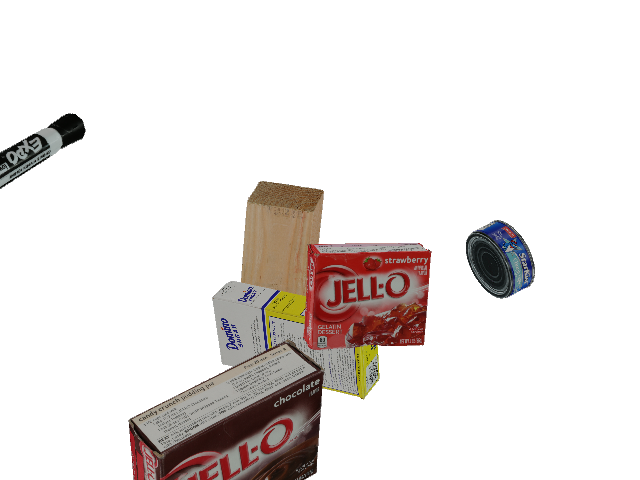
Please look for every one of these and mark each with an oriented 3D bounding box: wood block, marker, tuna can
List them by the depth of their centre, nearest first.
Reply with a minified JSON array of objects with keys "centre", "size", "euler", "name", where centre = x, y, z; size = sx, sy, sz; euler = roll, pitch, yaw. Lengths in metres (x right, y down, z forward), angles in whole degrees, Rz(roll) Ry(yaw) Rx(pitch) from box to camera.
[{"centre":[-0.182,-0.050,0.649],"size":[0.020,0.020,0.121],"euler":[0,26,27],"name":"marker"},{"centre":[0.204,0.022,1.221],"size":[0.033,0.086,0.086],"euler":[-25,10,-21],"name":"tuna can"},{"centre":[-0.055,0.036,1.429],"size":[0.090,0.206,0.090],"euler":[9,23,6],"name":"wood block"}]

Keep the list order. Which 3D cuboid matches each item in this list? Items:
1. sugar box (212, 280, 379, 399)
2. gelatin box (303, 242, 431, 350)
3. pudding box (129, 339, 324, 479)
[{"centre":[-0.026,0.104,1.139],"size":[0.176,0.093,0.048],"euler":[13,34,26],"name":"sugar box"},{"centre":[0.034,0.040,0.781],"size":[0.089,0.073,0.030],"euler":[-1,15,-14],"name":"gelatin box"},{"centre":[-0.052,0.119,0.611],"size":[0.113,0.090,0.039],"euler":[-26,47,-33],"name":"pudding box"}]
